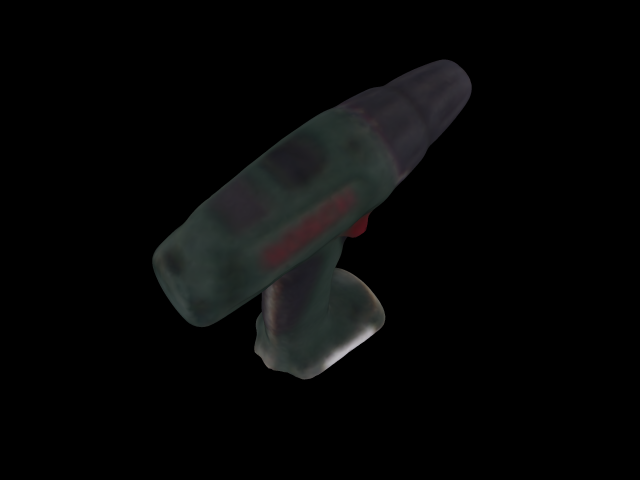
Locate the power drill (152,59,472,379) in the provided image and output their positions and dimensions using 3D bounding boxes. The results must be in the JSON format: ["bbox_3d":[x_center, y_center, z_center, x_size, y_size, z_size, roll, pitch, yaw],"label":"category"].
[{"bbox_3d":[0.004,0.001,0.400,0.230,0.208,0.075,-33,58,-23],"label":"power drill"}]
